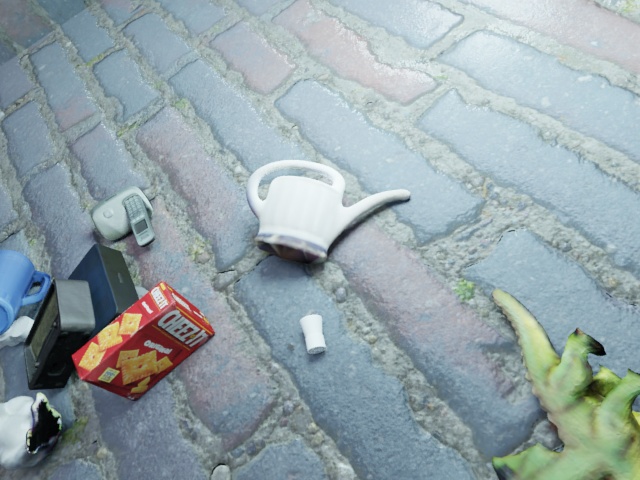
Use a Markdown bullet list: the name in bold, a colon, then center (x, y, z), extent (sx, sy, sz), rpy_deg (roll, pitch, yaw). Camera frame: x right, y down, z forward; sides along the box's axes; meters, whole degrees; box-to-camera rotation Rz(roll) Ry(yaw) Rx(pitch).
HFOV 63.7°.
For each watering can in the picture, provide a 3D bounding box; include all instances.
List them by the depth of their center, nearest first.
- **watering can**: center (0.003, -0.054, 1.080), extent (0.348, 0.102, 0.228), rpy_deg (12, 72, 7)

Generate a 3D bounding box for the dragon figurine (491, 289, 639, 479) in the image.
- **dragon figurine**: center (0.343, 0.265, 0.735), extent (0.243, 0.120, 0.416), rpy_deg (-47, 44, -3)

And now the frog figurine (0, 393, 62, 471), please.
- **frog figurine**: center (-0.605, 0.382, 1.017), extent (0.159, 0.121, 0.139), rpy_deg (-17, 70, 10)
